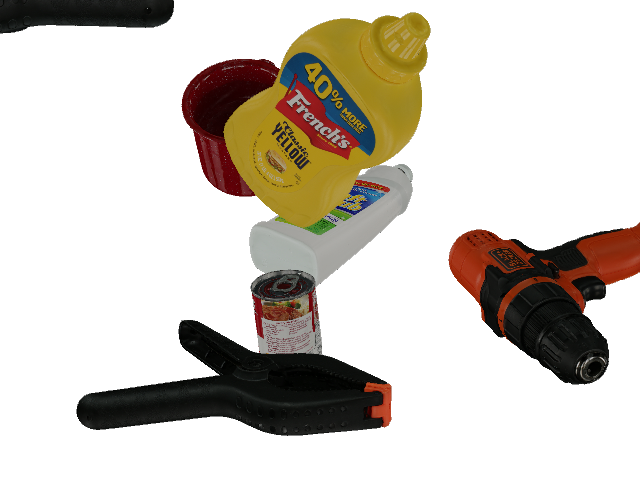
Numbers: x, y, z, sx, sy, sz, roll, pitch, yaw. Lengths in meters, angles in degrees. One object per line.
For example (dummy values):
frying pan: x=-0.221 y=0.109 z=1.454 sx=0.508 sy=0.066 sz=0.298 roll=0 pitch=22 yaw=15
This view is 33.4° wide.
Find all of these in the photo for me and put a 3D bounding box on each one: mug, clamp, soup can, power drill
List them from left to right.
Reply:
clamp: x=-0.175 y=-0.142 z=0.608 sx=0.171 sy=0.039 sz=0.120 roll=-5 pitch=23 yaw=-12
mug: x=-0.061 y=-0.100 z=0.900 sx=0.093 sy=0.117 sz=0.081 roll=10 pitch=-34 yaw=11
clamp: x=-0.049 y=0.101 z=0.777 sx=0.210 sy=0.036 sz=0.164 roll=3 pitch=19 yaw=13
soup can: x=-0.034 y=0.091 z=1.128 sx=0.068 sy=0.102 sz=0.068 roll=-5 pitch=24 yaw=2
power drill: x=0.206 y=0.031 z=0.761 sx=0.187 sy=0.057 sz=0.184 roll=-10 pitch=28 yaw=-15

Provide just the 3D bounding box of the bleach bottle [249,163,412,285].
bleach bottle: x=0.029 y=-0.034 z=1.301 sx=0.103 sy=0.068 sz=0.250 roll=21 pitch=38 yaw=29

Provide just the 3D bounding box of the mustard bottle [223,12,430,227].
mustard bottle: x=0.012 y=-0.087 z=0.690 sx=0.058 sy=0.096 sz=0.192 roll=-36 pitch=-3 yaw=-38
